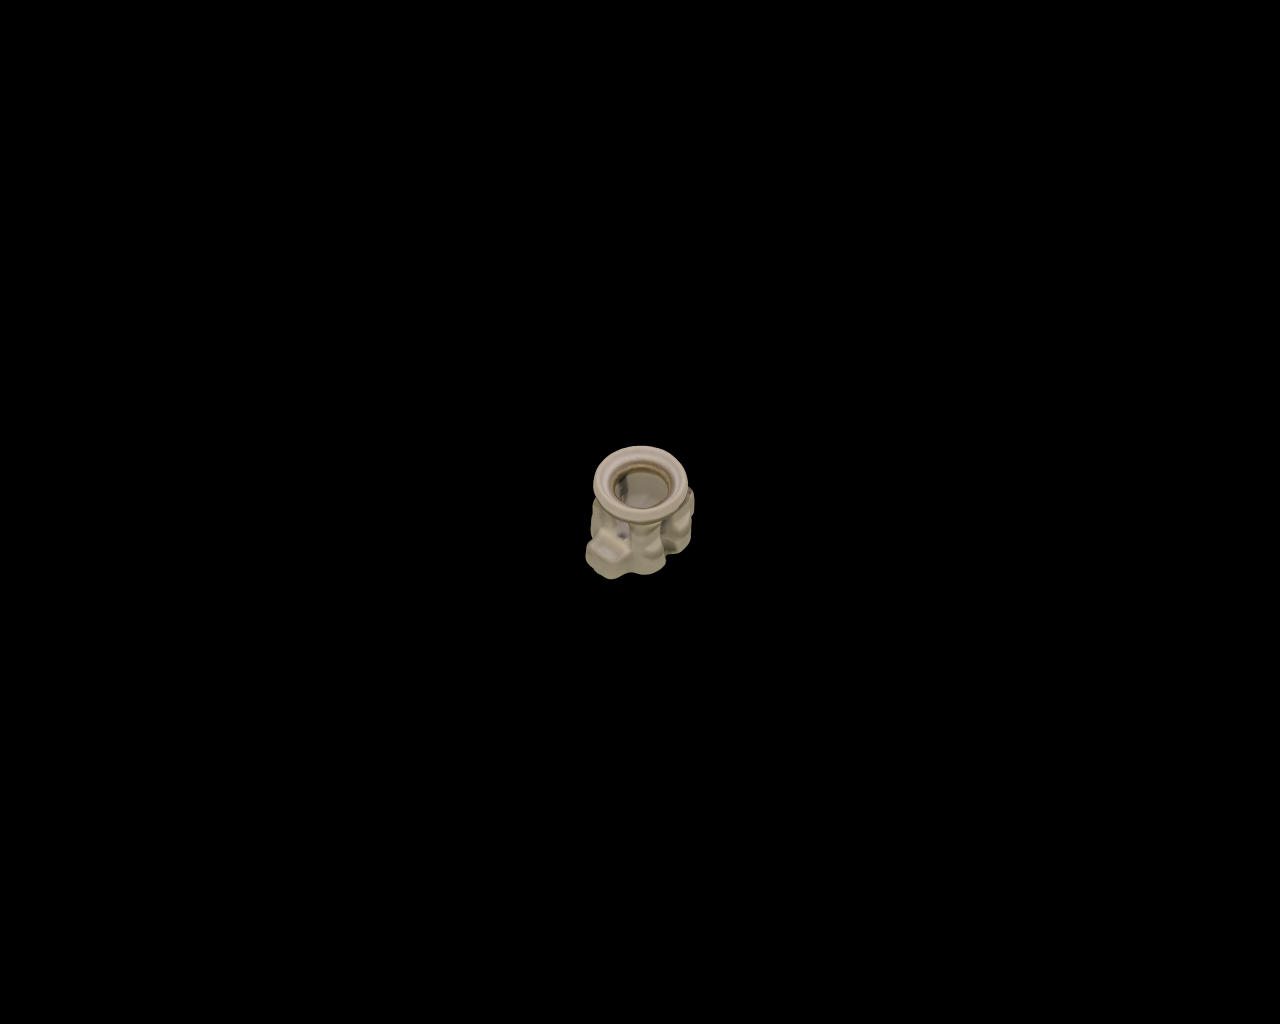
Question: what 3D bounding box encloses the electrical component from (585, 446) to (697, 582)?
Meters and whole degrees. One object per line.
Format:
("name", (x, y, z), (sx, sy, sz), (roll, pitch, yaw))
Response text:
("electrical component", (0.001, -0.003, 0.650), (0.058, 0.056, 0.078), (36, 58, 27))
